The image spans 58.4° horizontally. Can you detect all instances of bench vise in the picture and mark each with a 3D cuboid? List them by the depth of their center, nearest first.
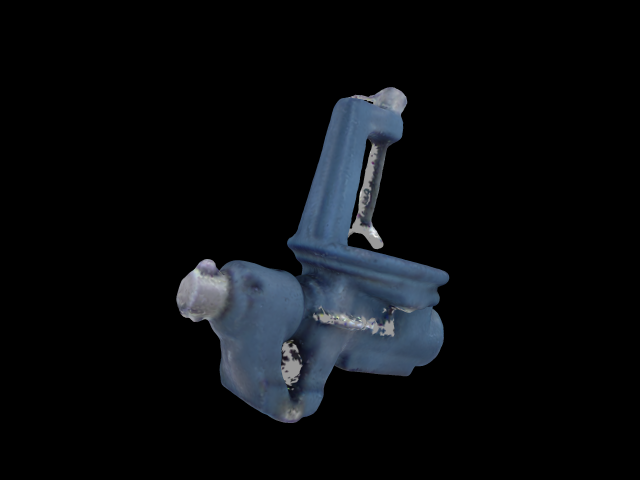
[{"bbox_3d":[0.013,0.002,0.393,0.121,0.220,0.208,5,9,36],"label":"bench vise"}]
